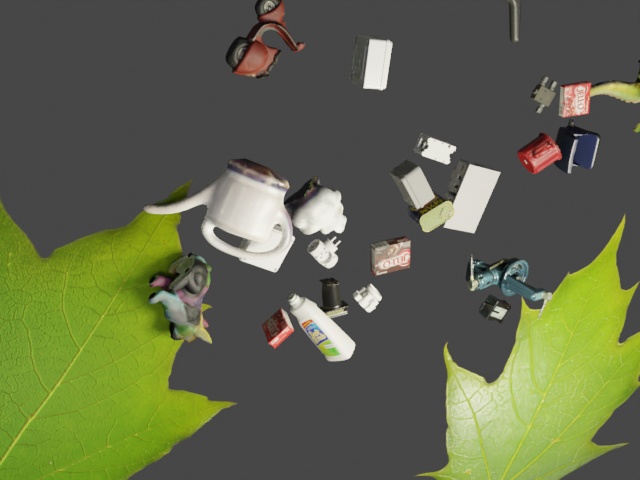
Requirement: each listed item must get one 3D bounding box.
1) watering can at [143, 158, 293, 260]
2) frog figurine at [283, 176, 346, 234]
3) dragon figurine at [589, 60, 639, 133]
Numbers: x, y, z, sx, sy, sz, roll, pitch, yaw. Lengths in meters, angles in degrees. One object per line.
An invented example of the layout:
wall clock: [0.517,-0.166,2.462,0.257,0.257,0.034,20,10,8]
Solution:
watering can: [-0.217,-0.088,1.203,0.347,0.104,0.224,22,94,-6]
frog figurine: [0.004,-0.065,1.293,0.158,0.123,0.139,46,75,-19]
dragon figurine: [0.960,-0.408,1.486,0.409,0.125,0.238,-19,127,9]
